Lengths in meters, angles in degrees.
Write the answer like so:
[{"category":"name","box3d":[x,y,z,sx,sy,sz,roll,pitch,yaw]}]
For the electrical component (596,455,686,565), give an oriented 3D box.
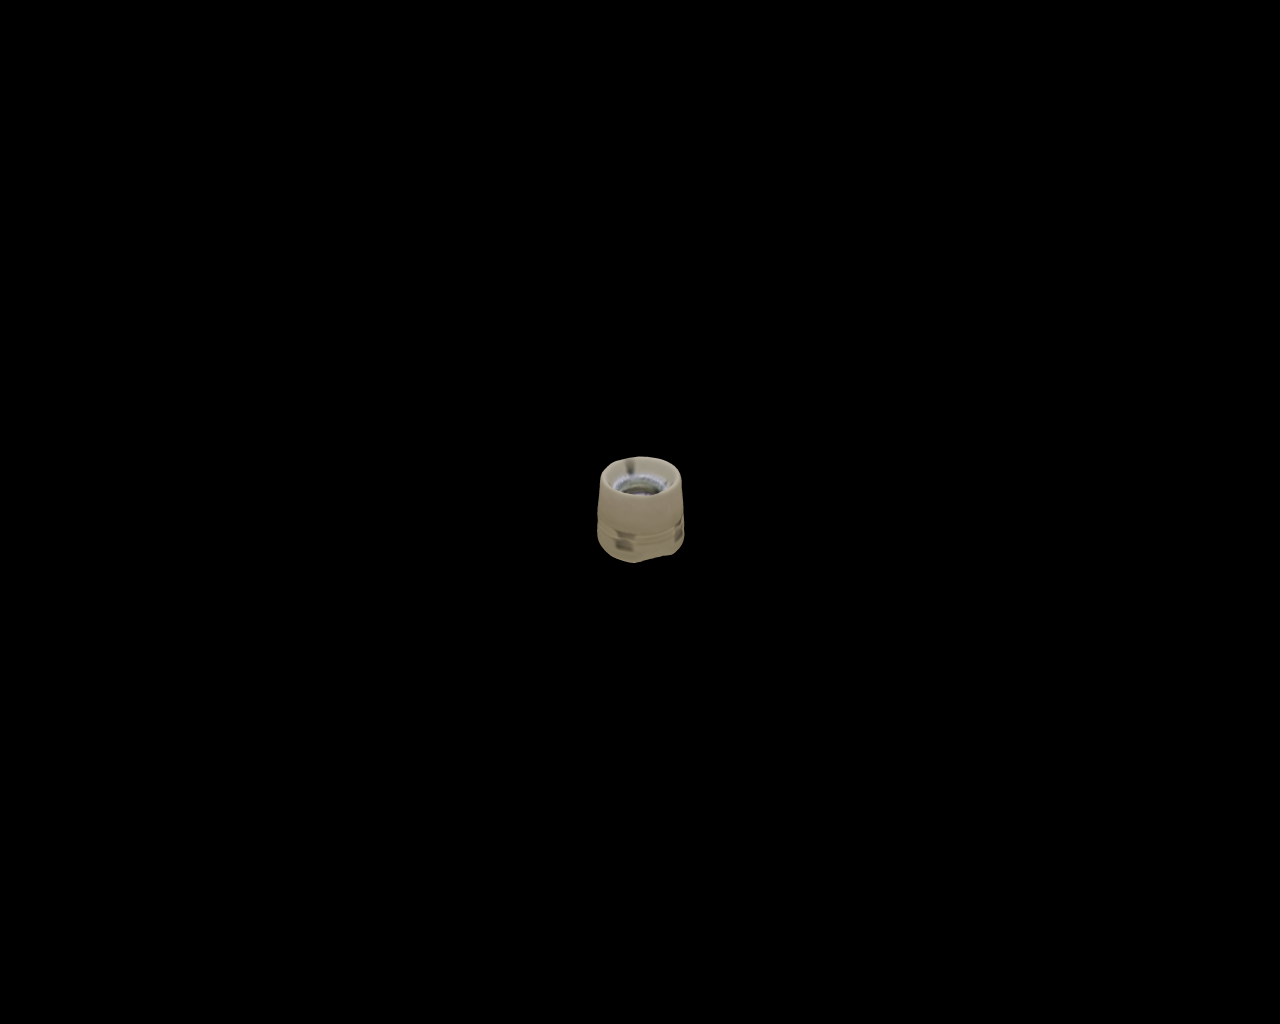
[{"category":"electrical component","box3d":[0.001,-0.003,0.650,0.055,0.047,0.055,0,33,0]}]
